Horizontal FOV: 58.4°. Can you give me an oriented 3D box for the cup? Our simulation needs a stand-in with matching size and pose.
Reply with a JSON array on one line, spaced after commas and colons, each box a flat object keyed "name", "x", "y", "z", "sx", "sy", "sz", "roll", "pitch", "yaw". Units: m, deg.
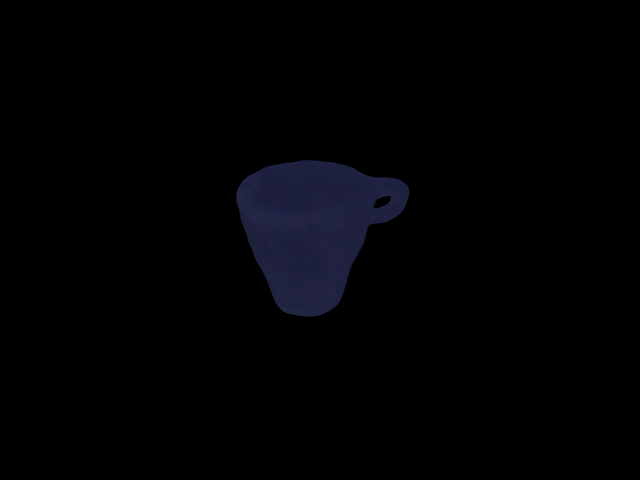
[{"name": "cup", "x": 0.004, "y": 0.001, "z": 0.400, "sx": 0.118, "sy": 0.095, "sz": 0.091, "roll": -8, "pitch": 32, "yaw": -14}]
